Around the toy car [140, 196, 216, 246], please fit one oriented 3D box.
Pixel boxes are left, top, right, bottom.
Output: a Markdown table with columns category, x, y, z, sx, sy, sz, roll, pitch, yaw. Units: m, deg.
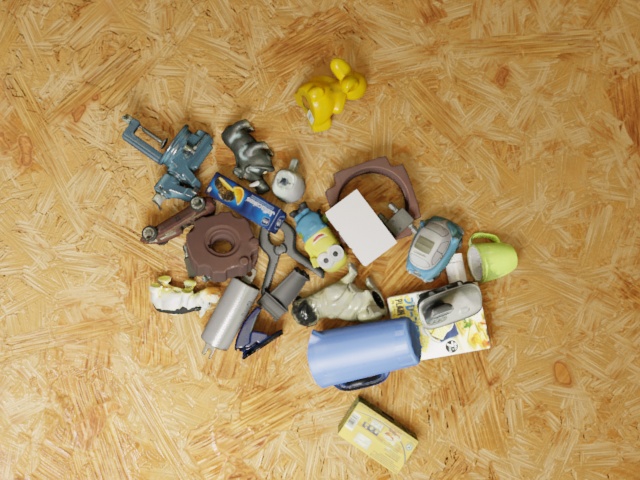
| category | x | y | z | sx | sy | sz | roll | pitch | yaw |
| --- | --- | --- | --- | --- | --- | --- | --- | --- | --- |
| toy car | -0.343 | -0.040 | 1.311 | 0.202 | 0.089 | 0.053 | -32 | 82 | -1 |

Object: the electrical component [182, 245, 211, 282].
| category | x | y | z | sx | sy | sz | roll | pitch | yaw |
| --- | --- | --- | --- | --- | --- | --- | --- | --- | --- |
| electrical component | -0.296 | 0.056 | 1.327 | 0.078 | 0.045 | 0.102 | -11 | 87 | 0 |

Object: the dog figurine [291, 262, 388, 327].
| category | x | y | z | sx | sy | sz | roll | pitch | yaw |
| --- | --- | --- | --- | --- | --- | --- | --- | --- | --- |
| dog figurine | 0.046 | 0.169 | 1.296 | 0.190 | 0.121 | 0.172 | -36 | 104 | 25 |

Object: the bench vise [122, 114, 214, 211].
| category | x | y | z | sx | sy | sz | roll | pitch | yaw |
| --- | --- | --- | --- | --- | --- | --- | --- | --- | --- |
| bench vise | -0.381 | -0.205 | 1.296 | 0.240 | 0.129 | 0.223 | 36 | 81 | -14 |

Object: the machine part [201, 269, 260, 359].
| category | x | y | z | sx | sy | sz | roll | pitch | yaw |
| --- | --- | --- | --- | --- | --- | --- | --- | --- | --- |
| machine part | -0.216 | 0.177 | 1.302 | 0.079 | 0.079 | 0.243 | 29 | 88 | 3 |

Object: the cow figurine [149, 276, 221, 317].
| category | x | y | z | sx | sy | sz | roll | pitch | yaw |
| --- | --- | --- | --- | --- | --- | --- | --- | --- | --- |
| cow figurine | -0.326 | 0.149 | 1.309 | 0.167 | 0.068 | 0.098 | 9 | 116 | 5 |

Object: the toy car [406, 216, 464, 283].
| category | x | y | z | sx | sy | sz | roll | pitch | yaw |
| --- | --- | --- | --- | --- | --- | --- | --- | --- | --- |
| toy car | 0.259 | 0.014 | 1.266 | 0.109 | 0.102 | 0.161 | 33 | 92 | 30 |

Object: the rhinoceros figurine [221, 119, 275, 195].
| category | x | y | z | sx | sy | sz | roll | pitch | yaw |
| --- | --- | --- | --- | --- | --- | --- | --- | --- | --- |
| rhinoceros figurine | -0.173 | -0.203 | 1.320 | 0.112 | 0.073 | 0.190 | -31 | 86 | -1 |

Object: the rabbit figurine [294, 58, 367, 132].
| category | x | y | z | sx | sy | sz | roll | pitch | yaw |
| --- | --- | --- | --- | --- | --- | --- | --- | --- | --- |
| rabbit figurine | 0.038 | -0.364 | 1.295 | 0.173 | 0.162 | 0.122 | -22 | 74 | -16 |

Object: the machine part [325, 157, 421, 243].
| category | x | y | z | sx | sy | sz | roll | pitch | yaw |
| --- | --- | --- | --- | --- | --- | --- | --- | --- | --- |
| machine part | 0.127 | -0.085 | 1.297 | 0.201 | 0.087 | 0.201 | -19 | 88 | 2 |

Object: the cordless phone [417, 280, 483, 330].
| category | x | y | z | sx | sy | sz | roll | pitch | yaw |
| --- | --- | --- | --- | --- | --- | --- | --- | --- | --- |
| cordless phone | 0.287 | 0.137 | 1.164 | 0.147 | 0.184 | 0.088 | -19 | 80 | 1 |

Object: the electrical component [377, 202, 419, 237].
| category | x | y | z | sx | sy | sz | roll | pitch | yaw |
| --- | --- | --- | --- | --- | --- | --- | --- | --- | --- |
| electrical component | 0.181 | -0.039 | 1.238 | 0.063 | 0.021 | 0.094 | -44 | 87 | 0 |

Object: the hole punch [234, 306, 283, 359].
| category | x | y | z | sx | sy | sz | roll | pitch | yaw |
| --- | --- | --- | --- | --- | --- | --- | --- | --- | --- |
| hole punch | -0.159 | 0.221 | 1.275 | 0.116 | 0.142 | 0.092 | -35 | 88 | -13 |

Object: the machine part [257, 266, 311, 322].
| category | x | y | z | sx | sy | sz | roll | pitch | yaw |
| --- | --- | --- | --- | --- | --- | --- | --- | --- | --- |
| machine part | -0.084 | 0.123 | 1.287 | 0.139 | 0.039 | 0.084 | -45 | 83 | 5 |

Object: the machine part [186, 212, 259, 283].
| category | x | y | z | sx | sy | sz | roll | pitch | yaw |
| --- | --- | --- | --- | --- | --- | --- | --- | --- | --- |
| machine part | -0.234 | 0.014 | 1.284 | 0.179 | 0.056 | 0.179 | 4 | 59 | -7 |

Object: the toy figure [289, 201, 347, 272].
| category | x | y | z | sx | sy | sz | roll | pitch | yaw |
| --- | --- | --- | --- | --- | --- | --- | --- | --- | --- |
| toy figure | 0.000 | -0.006 | 1.301 | 0.082 | 0.089 | 0.180 | -42 | 75 | 27 |

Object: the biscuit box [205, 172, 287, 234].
| category | x | y | z | sx | sy | sz | roll | pitch | yaw |
| --- | --- | --- | --- | --- | --- | --- | --- | --- | --- |
| biscuit box | -0.178 | -0.089 | 1.299 | 0.203 | 0.059 | 0.063 | 30 | 89 | 17 |

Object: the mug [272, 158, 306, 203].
| category | x | y | z | sx | sy | sz | roll | pitch | yaw |
| --- | --- | --- | --- | --- | --- | --- | --- | --- | --- |
| mug | -0.072 | -0.145 | 1.297 | 0.081 | 0.107 | 0.109 | 24 | 91 | 2 |

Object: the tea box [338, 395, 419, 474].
| category | x | y | z | sx | sy | sz | roll | pitch | yaw |
| --- | --- | --- | --- | --- | --- | --- | --- | --- | --- |
| tea box | 0.137 | 0.461 | 1.278 | 0.170 | 0.068 | 0.098 | 35 | 90 | 2 |
